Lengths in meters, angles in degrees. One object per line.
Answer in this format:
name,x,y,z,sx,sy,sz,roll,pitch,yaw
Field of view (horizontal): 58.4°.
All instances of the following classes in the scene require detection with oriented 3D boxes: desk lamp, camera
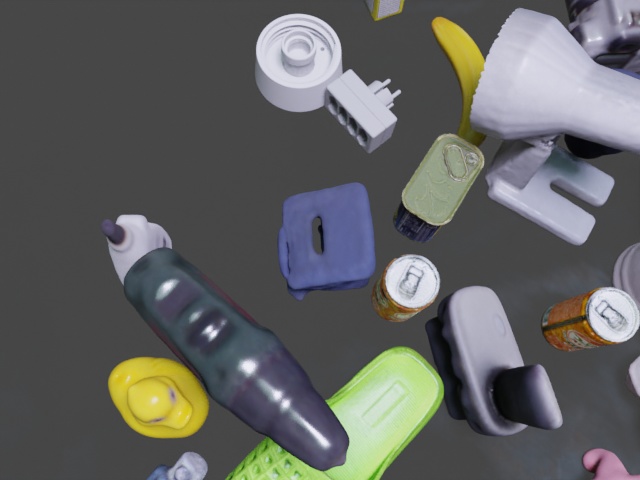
desk lamp,0.242,-0.112,0.584,0.203,0.213,0.118,31,75,6
camera,0.361,-0.278,0.694,0.143,0.101,0.137,-5,75,-4

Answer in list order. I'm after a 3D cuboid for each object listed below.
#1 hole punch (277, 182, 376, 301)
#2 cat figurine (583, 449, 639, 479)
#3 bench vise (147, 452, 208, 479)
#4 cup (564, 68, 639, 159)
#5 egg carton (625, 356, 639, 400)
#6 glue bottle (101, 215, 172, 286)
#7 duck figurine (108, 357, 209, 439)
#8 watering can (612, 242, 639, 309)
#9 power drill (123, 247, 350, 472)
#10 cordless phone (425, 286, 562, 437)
hole punch,0.006,0.002,0.604,0.101,0.091,0.108,-4,75,-4
cat figurine,0.261,0.256,0.533,0.128,0.118,0.067,-31,78,-10
bench vise,-0.179,0.265,0.456,0.121,0.220,0.207,17,74,2
cup,0.335,-0.139,0.657,0.118,0.095,0.091,-22,77,-8
egg carton,0.400,0.157,0.592,0.150,0.069,0.107,-13,76,-6
glue bottle,-0.177,0.010,0.551,0.037,0.173,0.078,-1,74,-3
duck figurine,-0.163,0.153,0.557,0.104,0.086,0.077,28,75,5
watering can,0.382,0.018,0.565,0.101,0.194,0.173,-29,78,-10
power drill,-0.069,0.107,0.511,0.229,0.208,0.076,41,77,8
cordless phone,0.171,0.108,0.534,0.094,0.185,0.147,-16,76,-7
